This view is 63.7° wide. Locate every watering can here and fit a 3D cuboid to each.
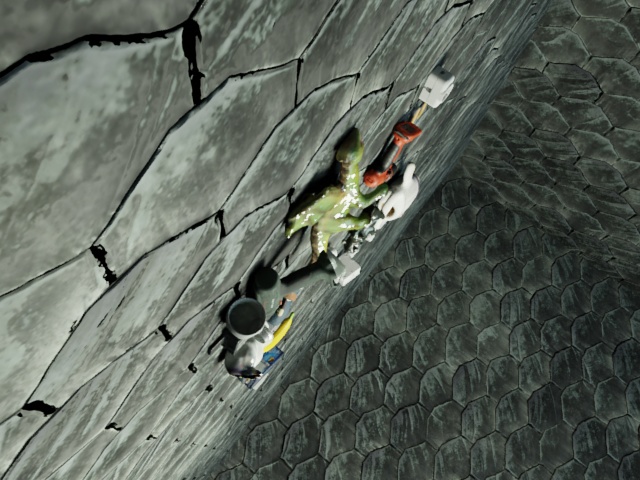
[{"bbox_3d":[0.295,-0.179,1.859,0.228,0.104,0.340,-43,166,-46],"label":"watering can"}]

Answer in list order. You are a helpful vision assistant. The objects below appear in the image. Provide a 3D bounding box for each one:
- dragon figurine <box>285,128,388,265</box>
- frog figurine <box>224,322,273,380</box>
[{"bbox_3d":[0.003,-0.057,1.126,0.243,0.124,0.404,-2,128,-53],"label":"dragon figurine"},{"bbox_3d":[-0.188,0.279,1.357,0.135,0.122,0.162,75,16,-65],"label":"frog figurine"}]
